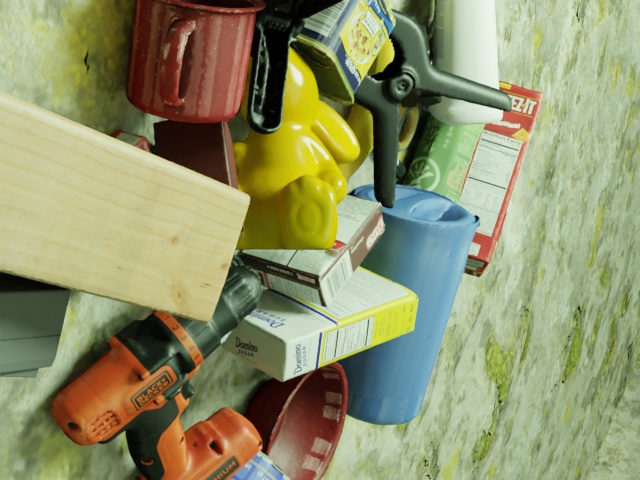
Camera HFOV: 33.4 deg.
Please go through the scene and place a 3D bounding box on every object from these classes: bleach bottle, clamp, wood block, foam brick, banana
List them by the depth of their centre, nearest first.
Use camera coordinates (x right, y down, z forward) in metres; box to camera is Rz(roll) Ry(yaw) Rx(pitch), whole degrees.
[{"bbox_3d":[-0.149,-0.021,0.636,0.205,0.091,0.090,21,86,-51],"label":"wood block"},{"bbox_3d":[-0.088,-0.046,0.778,0.051,0.053,0.078,77,4,-71],"label":"foam brick"},{"bbox_3d":[-0.034,-0.151,0.780,0.039,0.171,0.120,25,105,-22],"label":"clamp"},{"bbox_3d":[0.067,-0.139,1.007,0.164,0.036,0.209,-46,118,3],"label":"clamp"},{"bbox_3d":[0.045,-0.151,1.042,0.069,0.037,0.198,-5,109,-39],"label":"banana"},{"bbox_3d":[0.149,-0.251,1.102,0.102,0.068,0.251,-115,-158,-73],"label":"bleach bottle"}]

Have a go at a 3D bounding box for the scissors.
[{"bbox_3d":[0.113,-0.178,1.173,0.201,0.016,0.096,-56,150,-31],"label":"scissors"}]

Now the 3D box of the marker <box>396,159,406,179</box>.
[{"bbox_3d":[0.067,-0.096,1.131,0.020,0.020,0.121,-67,153,-13],"label":"marker"}]

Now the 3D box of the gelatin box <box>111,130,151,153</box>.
[{"bbox_3d":[-0.144,-0.021,0.756,0.073,0.030,0.089,-51,146,-38],"label":"gelatin box"}]

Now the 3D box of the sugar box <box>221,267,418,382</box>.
[{"bbox_3d":[-0.001,0.072,0.973,0.175,0.093,0.048,-18,121,-42],"label":"sugar box"}]

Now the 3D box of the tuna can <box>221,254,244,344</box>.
[{"bbox_3d":[-0.098,0.048,0.881,0.086,0.034,0.086,-39,138,-48],"label":"tuna can"}]

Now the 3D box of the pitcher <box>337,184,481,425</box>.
[{"bbox_3d":[0.069,0.069,1.130,0.144,0.149,0.243,-44,147,-69],"label":"pitcher"}]

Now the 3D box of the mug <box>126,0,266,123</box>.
[{"bbox_3d":[-0.090,-0.126,0.723,0.117,0.093,0.081,-85,-174,-68],"label":"mug"}]

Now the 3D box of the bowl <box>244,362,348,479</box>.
[{"bbox_3d":[-0.034,0.189,1.062,0.161,0.055,0.162,-40,138,-48],"label":"bowl"}]

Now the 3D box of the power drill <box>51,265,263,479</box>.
[{"bbox_3d":[-0.104,0.124,0.843,0.184,0.057,0.187,-37,140,-17],"label":"power drill"}]

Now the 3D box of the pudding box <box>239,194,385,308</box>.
[{"bbox_3d":[-0.006,0.001,0.967,0.113,0.090,0.039,-50,144,-37],"label":"pudding box"}]

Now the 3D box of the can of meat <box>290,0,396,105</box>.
[{"bbox_3d":[0.016,-0.176,0.897,0.084,0.057,0.102,-59,157,-10],"label":"can of meat"}]

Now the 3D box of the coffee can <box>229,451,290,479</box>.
[{"bbox_3d":[-0.098,0.255,0.925,0.140,0.103,0.103,-54,148,-34],"label":"coffee can"}]

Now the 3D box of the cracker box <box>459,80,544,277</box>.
[{"bbox_3d":[0.203,-0.071,1.310,0.164,0.072,0.213,55,54,-80],"label":"cracker box"}]
